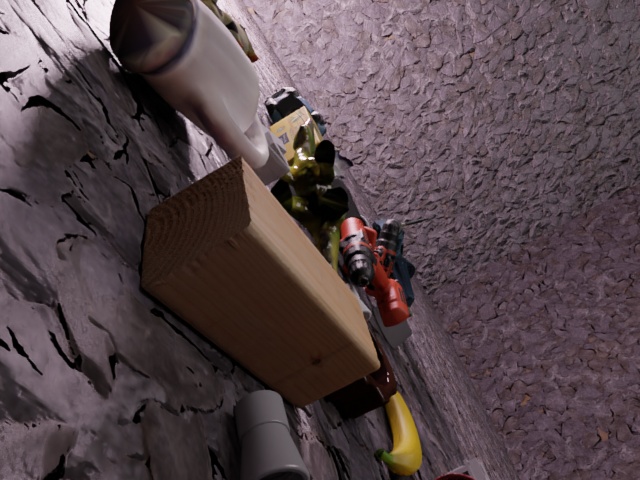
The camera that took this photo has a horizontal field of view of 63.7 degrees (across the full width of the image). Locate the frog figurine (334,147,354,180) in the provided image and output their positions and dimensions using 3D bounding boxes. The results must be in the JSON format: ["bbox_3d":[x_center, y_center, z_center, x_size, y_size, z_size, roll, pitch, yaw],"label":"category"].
[{"bbox_3d":[0.007,-0.131,1.215,0.123,0.135,0.162,7,70,17],"label":"frog figurine"}]

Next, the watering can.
[{"bbox_3d":[-0.154,-0.233,0.622,0.103,0.221,0.355,-31,58,11],"label":"watering can"}]

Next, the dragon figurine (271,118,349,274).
[{"bbox_3d":[0.003,-0.046,0.909,0.122,0.416,0.240,-14,-19,8],"label":"dragon figurine"}]
